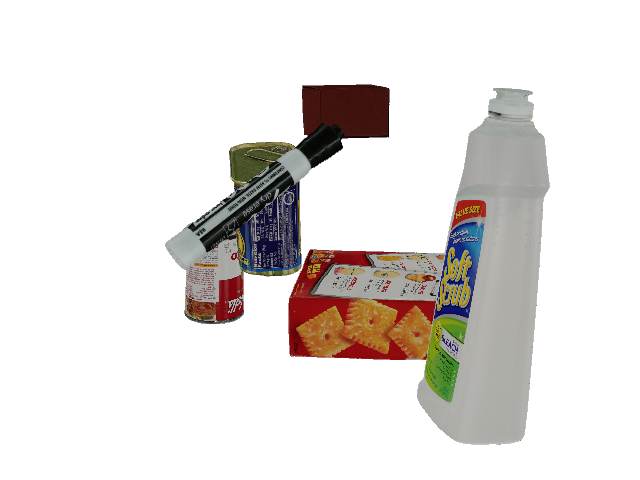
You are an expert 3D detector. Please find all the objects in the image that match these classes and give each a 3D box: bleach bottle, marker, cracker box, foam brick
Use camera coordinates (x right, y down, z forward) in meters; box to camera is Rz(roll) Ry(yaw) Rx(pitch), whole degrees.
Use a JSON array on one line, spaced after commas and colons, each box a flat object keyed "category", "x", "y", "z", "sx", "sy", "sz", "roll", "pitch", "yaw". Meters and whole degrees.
[{"category": "bleach bottle", "x": 0.122, "y": 0.015, "z": 0.777, "sx": 0.068, "sy": 0.251, "sz": 0.103, "roll": 1, "pitch": 14, "yaw": -13}, {"category": "marker", "x": -0.034, "y": -0.027, "z": 0.601, "sx": 0.121, "sy": 0.020, "sz": 0.020, "roll": -39, "pitch": 12, "yaw": -15}, {"category": "cracker box", "x": 0.083, "y": 0.066, "z": 1.087, "sx": 0.214, "sy": 0.072, "sz": 0.164, "roll": 2, "pitch": 16, "yaw": 6}, {"category": "foam brick", "x": 0.026, "y": -0.131, "z": 1.087, "sx": 0.078, "sy": 0.051, "sz": 0.053, "roll": -3, "pitch": 13, "yaw": -19}]

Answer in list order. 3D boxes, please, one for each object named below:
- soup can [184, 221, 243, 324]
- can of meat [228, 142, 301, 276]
[{"category": "soup can", "x": -0.120, "y": 0.035, "z": 1.204, "sx": 0.068, "sy": 0.102, "sz": 0.068, "roll": 1, "pitch": 18, "yaw": -1}, {"category": "can of meat", "x": -0.045, "y": -0.027, "z": 0.889, "sx": 0.057, "sy": 0.084, "sz": 0.102, "roll": -3, "pitch": 23, "yaw": -5}]
